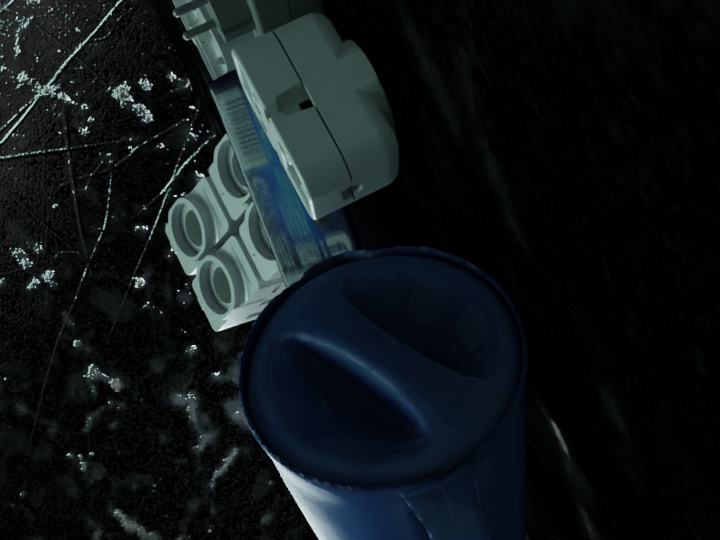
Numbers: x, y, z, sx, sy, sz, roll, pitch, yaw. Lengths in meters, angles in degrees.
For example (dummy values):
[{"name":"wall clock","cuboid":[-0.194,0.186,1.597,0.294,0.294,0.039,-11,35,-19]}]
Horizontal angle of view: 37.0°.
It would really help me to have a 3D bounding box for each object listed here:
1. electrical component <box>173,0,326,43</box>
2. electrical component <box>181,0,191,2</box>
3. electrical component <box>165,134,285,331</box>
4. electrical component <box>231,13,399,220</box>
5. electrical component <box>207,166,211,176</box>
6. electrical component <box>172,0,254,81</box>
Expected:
[{"name":"electrical component","cuboid":[-0.065,-0.149,0.587,0.047,0.077,0.065,60,173,29]},{"name":"electrical component","cuboid":[-0.097,-0.204,0.633,0.080,0.080,0.051,70,176,-49]},{"name":"electrical component","cuboid":[-0.084,-0.038,0.859,0.186,0.060,0.105,-42,71,48]},{"name":"electrical component","cuboid":[-0.020,-0.083,0.567,0.095,0.059,0.053,62,174,17]},{"name":"electrical component","cuboid":[-0.082,-0.072,1.011,0.061,0.089,0.150,67,173,-30]},{"name":"electrical component","cuboid":[-0.102,-0.199,0.770,0.150,0.062,0.089,61,174,21]}]
